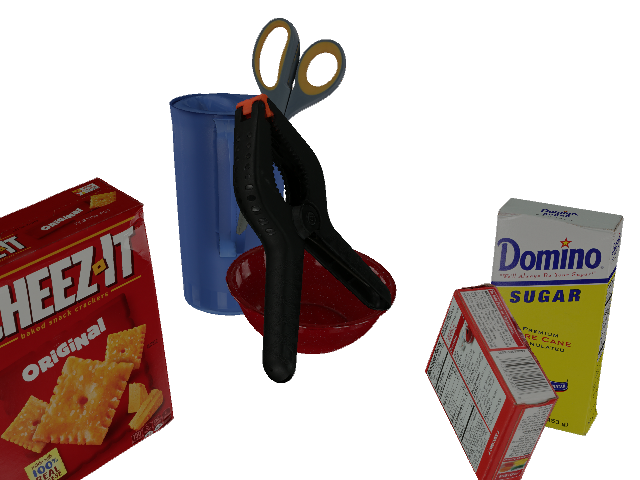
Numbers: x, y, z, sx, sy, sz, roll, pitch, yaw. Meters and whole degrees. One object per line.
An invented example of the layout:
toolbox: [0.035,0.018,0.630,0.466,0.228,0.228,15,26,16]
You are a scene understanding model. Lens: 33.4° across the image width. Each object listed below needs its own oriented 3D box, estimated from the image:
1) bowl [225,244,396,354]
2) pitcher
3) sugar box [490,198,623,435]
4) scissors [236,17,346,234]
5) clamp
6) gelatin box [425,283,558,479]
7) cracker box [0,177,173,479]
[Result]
bowl: [-0.010,0.060,1.019,0.162,0.055,0.162,4,29,-2]
pitcher: [-0.102,-0.040,1.200,0.145,0.243,0.148,16,23,38]
sugar box: [0.182,0.061,0.852,0.093,0.176,0.048,10,23,23]
scissors: [-0.027,-0.104,0.981,0.096,0.202,0.016,2,-3,9]
clamp: [-0.013,-0.011,0.830,0.036,0.210,0.164,-14,2,36]
gelatin box: [0.095,0.081,0.608,0.030,0.073,0.089,-5,44,-18]
cracker box: [-0.202,0.083,0.814,0.072,0.214,0.163,26,41,38]
